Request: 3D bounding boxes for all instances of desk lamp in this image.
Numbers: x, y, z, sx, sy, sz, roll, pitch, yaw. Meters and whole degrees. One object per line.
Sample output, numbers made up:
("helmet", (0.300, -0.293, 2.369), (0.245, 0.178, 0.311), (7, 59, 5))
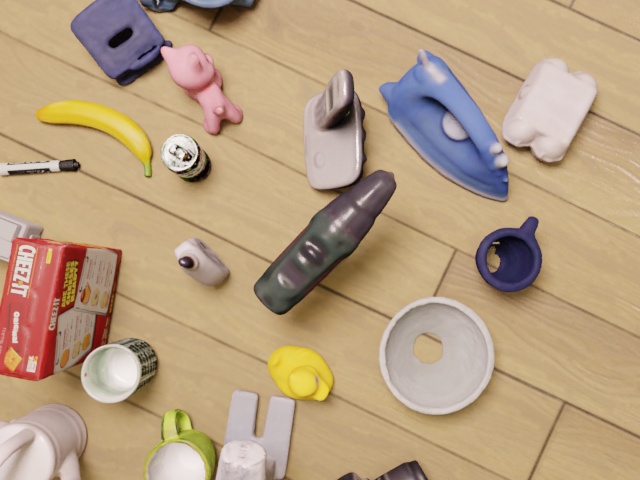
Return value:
("desk lamp", (-0.103, 0.328, 0.766), (0.118, 0.213, 0.203), (8, 87, 0))

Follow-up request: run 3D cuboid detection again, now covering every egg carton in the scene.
("egg carton", (0.346, -0.198, 0.868), (0.107, 0.069, 0.150), (28, 87, 0))

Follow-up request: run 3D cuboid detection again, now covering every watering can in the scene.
("watering can", (-0.393, 0.295, 0.772), (0.173, 0.194, 0.101), (7, 87, 0))

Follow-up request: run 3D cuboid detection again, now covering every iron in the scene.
("iron", (0.206, -0.164, 0.828), (0.118, 0.141, 0.258), (-41, 89, -2))

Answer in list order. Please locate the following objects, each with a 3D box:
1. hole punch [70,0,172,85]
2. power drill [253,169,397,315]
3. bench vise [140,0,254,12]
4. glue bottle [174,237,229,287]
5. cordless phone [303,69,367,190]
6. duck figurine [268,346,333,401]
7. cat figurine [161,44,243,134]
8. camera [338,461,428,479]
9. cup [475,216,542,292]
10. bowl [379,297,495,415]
("hole punch", (-0.292, -0.301, 0.850), (0.108, 0.091, 0.101), (-38, 89, -2))
("power drill", (0.007, 0.003, 0.784), (0.075, 0.208, 0.230), (43, 88, 1))
("bench vise", (-0.197, -0.380, 0.791), (0.207, 0.219, 0.121), (-15, 88, -1))
("glue bottle", (-0.172, 0.030, 0.797), (0.037, 0.173, 0.078), (-41, 88, -2))
("cordless phone", (0.023, -0.151, 0.802), (0.094, 0.185, 0.148), (-6, 88, -1))
("duck figurine", (-0.029, 0.200, 0.837), (0.104, 0.086, 0.077), (32, 88, 1))
("cat figurine", (-0.173, -0.229, 0.836), (0.067, 0.117, 0.128), (-32, 88, -2))
("camera", (0.105, 0.395, 0.823), (0.137, 0.100, 0.143), (-30, 88, -2))
("cup", (0.273, 0.018, 0.845), (0.091, 0.095, 0.118), (32, 87, 1))
("bowl", (0.166, 0.167, 0.847), (0.167, 0.074, 0.167), (0, 88, -1))
